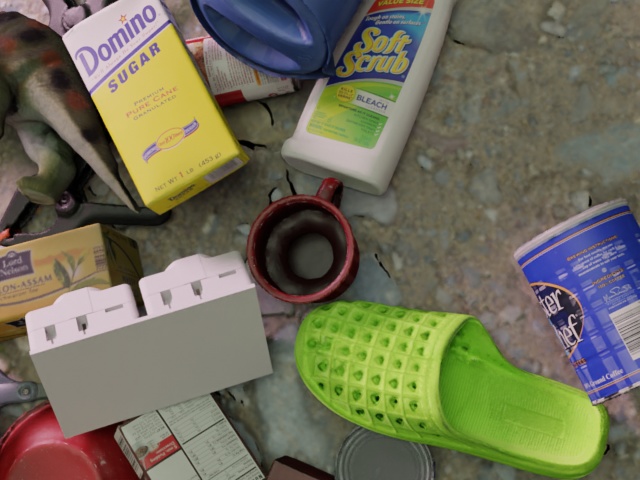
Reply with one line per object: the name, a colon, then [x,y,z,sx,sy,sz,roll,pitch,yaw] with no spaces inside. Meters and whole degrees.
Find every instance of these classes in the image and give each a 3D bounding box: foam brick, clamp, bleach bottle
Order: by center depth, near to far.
foam brick: [-0.026,0.232,0.920,0.051,0.053,0.078,22,87,11]
bleach bottle: [0.056,-0.172,0.961,0.103,0.068,0.251,19,83,13]
clamp: [-0.233,-0.048,1.006,0.171,0.039,0.120,-19,78,7]
clamp: [-0.236,-0.215,1.028,0.165,0.036,0.210,3,89,23]

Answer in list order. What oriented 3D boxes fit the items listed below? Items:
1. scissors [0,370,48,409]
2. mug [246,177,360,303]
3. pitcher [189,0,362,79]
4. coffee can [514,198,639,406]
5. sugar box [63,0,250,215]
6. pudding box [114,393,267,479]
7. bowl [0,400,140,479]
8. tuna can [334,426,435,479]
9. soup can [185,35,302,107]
scissors: [-0.285,0.126,1.002,0.202,0.016,0.096,-18,79,7]
mug: [-0.006,0.001,0.935,0.093,0.081,0.117,17,86,12]
pitcher: [-0.005,-0.272,0.906,0.145,0.149,0.242,24,65,13]
coffee can: [0.236,0.051,0.873,0.103,0.102,0.140,-27,78,5]
sugar box: [-0.141,-0.121,0.909,0.093,0.048,0.176,-30,79,3]
pudding box: [-0.113,0.190,0.934,0.089,0.039,0.113,-30,78,-24]
bowl: [-0.228,0.222,0.951,0.162,0.055,0.162,0,87,7]
tuna can: [0.057,0.197,0.920,0.086,0.033,0.086,-2,82,10]
soup can: [-0.074,-0.160,0.979,0.102,0.068,0.068,-11,80,8]
